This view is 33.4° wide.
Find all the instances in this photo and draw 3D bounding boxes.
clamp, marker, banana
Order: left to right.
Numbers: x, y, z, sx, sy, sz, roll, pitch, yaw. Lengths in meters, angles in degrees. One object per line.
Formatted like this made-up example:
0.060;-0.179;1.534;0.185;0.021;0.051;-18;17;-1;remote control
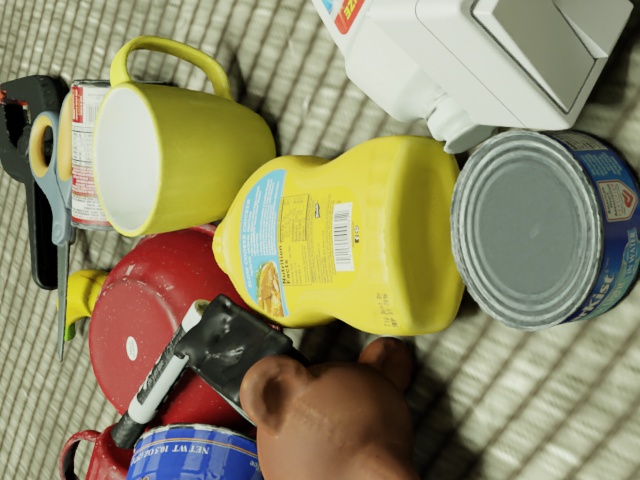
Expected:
-0.222;-0.084;0.881;0.165;0.036;0.210;-57;45;25;clamp
-0.160;0.058;0.825;0.198;0.037;0.069;10;125;55;banana
-0.095;0.084;0.642;0.121;0.020;0.020;-55;51;28;marker

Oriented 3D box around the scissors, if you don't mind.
-0.203;-0.016;0.811;0.096;0.016;0.202;14;95;48;scissors

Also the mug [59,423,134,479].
-0.135;0.175;0.751;0.117;0.093;0.081;27;113;23;mug

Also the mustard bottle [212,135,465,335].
-0.003;0.001;0.579;0.192;0.058;0.096;-4;88;54;mustard bottle

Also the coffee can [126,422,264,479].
-0.076;0.193;0.617;0.103;0.102;0.140;-48;23;46;coffee can

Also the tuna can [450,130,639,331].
0.097;-0.005;0.461;0.086;0.033;0.086;11;103;53;tuna can

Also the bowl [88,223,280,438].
-0.101;0.068;0.696;0.162;0.055;0.162;5;98;40;bowl

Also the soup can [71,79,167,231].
-0.141;-0.061;0.752;0.069;0.068;0.102;14;106;52;soup can

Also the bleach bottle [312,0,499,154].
0.026;-0.160;0.515;0.103;0.067;0.251;-42;65;43;bleach bottle
